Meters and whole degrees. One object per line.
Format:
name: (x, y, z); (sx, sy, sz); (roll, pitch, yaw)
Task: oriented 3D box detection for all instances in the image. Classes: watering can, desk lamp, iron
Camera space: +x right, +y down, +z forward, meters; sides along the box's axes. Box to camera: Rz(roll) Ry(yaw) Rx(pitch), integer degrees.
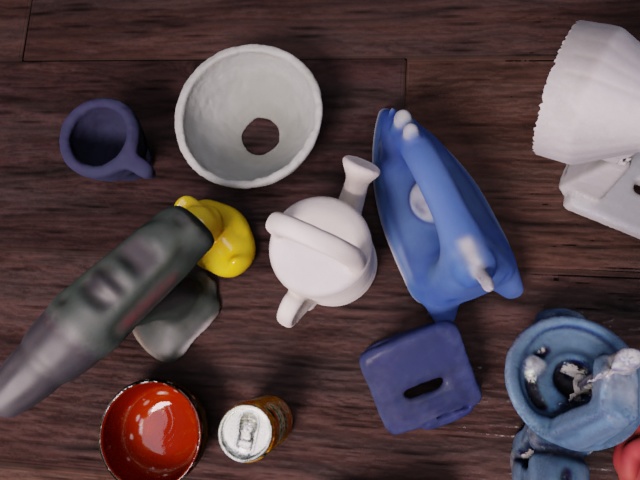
watering can: (0.003, 0.001, 0.560); (0.100, 0.194, 0.173); (5, 80, 8)
desk lamp: (0.292, -0.093, 0.530); (0.203, 0.213, 0.118); (25, 84, 11)
iron: (0.112, -0.047, 0.582); (0.118, 0.141, 0.258); (-24, 78, 3)

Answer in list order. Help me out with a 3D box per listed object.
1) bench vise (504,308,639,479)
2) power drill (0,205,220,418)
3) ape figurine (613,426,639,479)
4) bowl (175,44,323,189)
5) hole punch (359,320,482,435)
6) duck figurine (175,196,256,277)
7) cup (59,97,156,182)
bench vise: (0.231, 0.159, 0.489); (0.121, 0.220, 0.207); (-10, 79, 6)
power drill: (-0.182, 0.074, 0.563); (0.075, 0.208, 0.230); (40, 87, 12)
ape figurine: (0.324, 0.207, 0.534); (0.077, 0.092, 0.076); (19, 83, 11)
bowl: (-0.074, -0.132, 0.655); (0.167, 0.075, 0.167); (-1, 80, 7)
hole punch: (0.103, 0.139, 0.575); (0.108, 0.091, 0.101); (-22, 78, 3)
duck figurine: (-0.121, -0.008, 0.633); (0.077, 0.086, 0.104); (-41, 77, -1)
cup: (-0.223, -0.097, 0.658); (0.117, 0.095, 0.092); (34, 86, 12)
